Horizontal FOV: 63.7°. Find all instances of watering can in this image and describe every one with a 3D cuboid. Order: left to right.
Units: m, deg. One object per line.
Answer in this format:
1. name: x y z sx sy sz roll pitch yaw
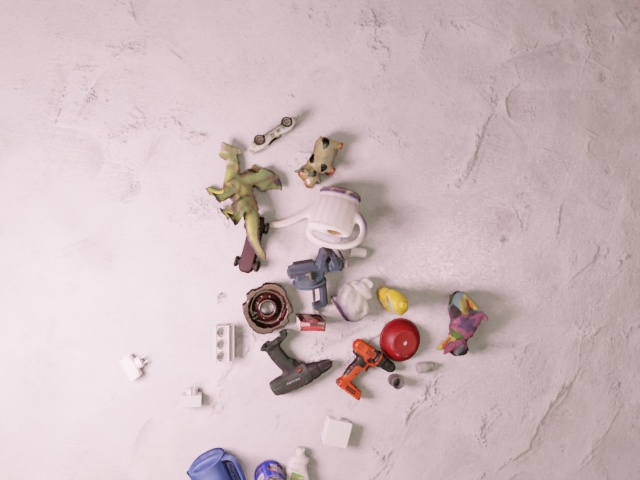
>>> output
1. watering can: 0.006 -0.091 1.813 0.348 0.102 0.228 15 70 10

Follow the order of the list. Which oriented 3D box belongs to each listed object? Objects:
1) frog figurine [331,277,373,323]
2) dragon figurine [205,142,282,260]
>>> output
1. frog figurine: 0.131 0.208 1.831 0.159 0.122 0.138 -37 77 1
2. dragon figurine: -0.235 -0.156 1.769 0.245 0.121 0.410 -38 90 -20
